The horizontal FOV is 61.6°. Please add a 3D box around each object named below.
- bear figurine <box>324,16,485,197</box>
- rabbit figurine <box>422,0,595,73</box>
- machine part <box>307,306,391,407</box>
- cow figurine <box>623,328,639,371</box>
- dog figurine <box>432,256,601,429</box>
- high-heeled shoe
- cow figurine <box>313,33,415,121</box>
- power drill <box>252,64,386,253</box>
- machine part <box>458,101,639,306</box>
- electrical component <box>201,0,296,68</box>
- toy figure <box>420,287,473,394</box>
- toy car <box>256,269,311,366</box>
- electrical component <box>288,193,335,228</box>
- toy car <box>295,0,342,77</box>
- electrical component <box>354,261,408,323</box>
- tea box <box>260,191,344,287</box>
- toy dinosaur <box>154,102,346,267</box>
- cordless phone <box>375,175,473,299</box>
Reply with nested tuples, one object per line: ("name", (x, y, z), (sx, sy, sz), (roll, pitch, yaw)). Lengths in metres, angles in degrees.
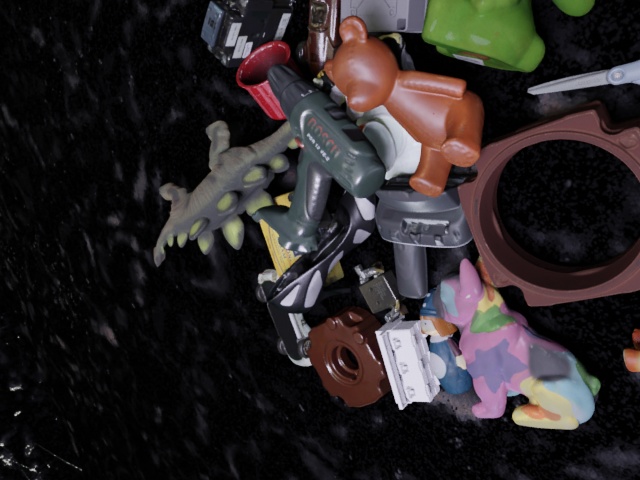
("bear figurine", (0.089, -0.158, 0.626), (0.196, 0.132, 0.120), (25, 153, -9))
("rabbit figurine", (0.204, -0.276, 0.569), (0.159, 0.121, 0.170), (25, 107, 29))
("machine part", (0.054, 0.205, 0.934), (0.180, 0.056, 0.179), (19, 120, 37))
("cow figurine", (0.400, 0.124, 0.567), (0.127, 0.085, 0.194), (-14, 100, 43))
("dog figurine", (0.244, 0.118, 0.694), (0.192, 0.108, 0.219), (-8, 99, 44))
("high-heeled shoe", (-0.002, -0.002, 0.820), (0.086, 0.145, 0.248), (-138, 53, -61))
("cow figurine", (0.047, -0.217, 0.728), (0.168, 0.068, 0.098), (-3, 132, 33))
("power drill", (-0.023, -0.102, 0.743), (0.232, 0.086, 0.207), (44, 121, 27))
("machine part", (0.272, -0.036, 0.599), (0.201, 0.087, 0.201), (-17, 99, 37))
("electrical component", (-0.113, -0.327, 0.818), (0.058, 0.134, 0.114), (45, 130, 21))
("toy figure", (0.183, 0.148, 0.793), (0.064, 0.058, 0.154), (-18, 93, 39))
("toy car", (-0.059, 0.145, 1.006), (0.074, 0.056, 0.201), (-5, 110, 45))
("electrical component", (-0.010, -0.050, 0.868), (0.021, 0.094, 0.063), (-38, 66, 35))
("toy car", (0.008, -0.334, 0.765), (0.089, 0.053, 0.201), (25, 124, 37))
("electrical component", (0.096, 0.081, 0.853), (0.078, 0.045, 0.102), (-25, 89, 43))
("tea box", (-0.036, 0.002, 0.927), (0.098, 0.068, 0.169), (-16, 94, 45))
("toy dinosaur", (-0.141, -0.100, 0.909), (0.471, 0.105, 0.199), (-45, 48, 19))
("cordless phone", (0.152, 0.004, 0.744), (0.147, 0.089, 0.184), (6, 113, 38))
